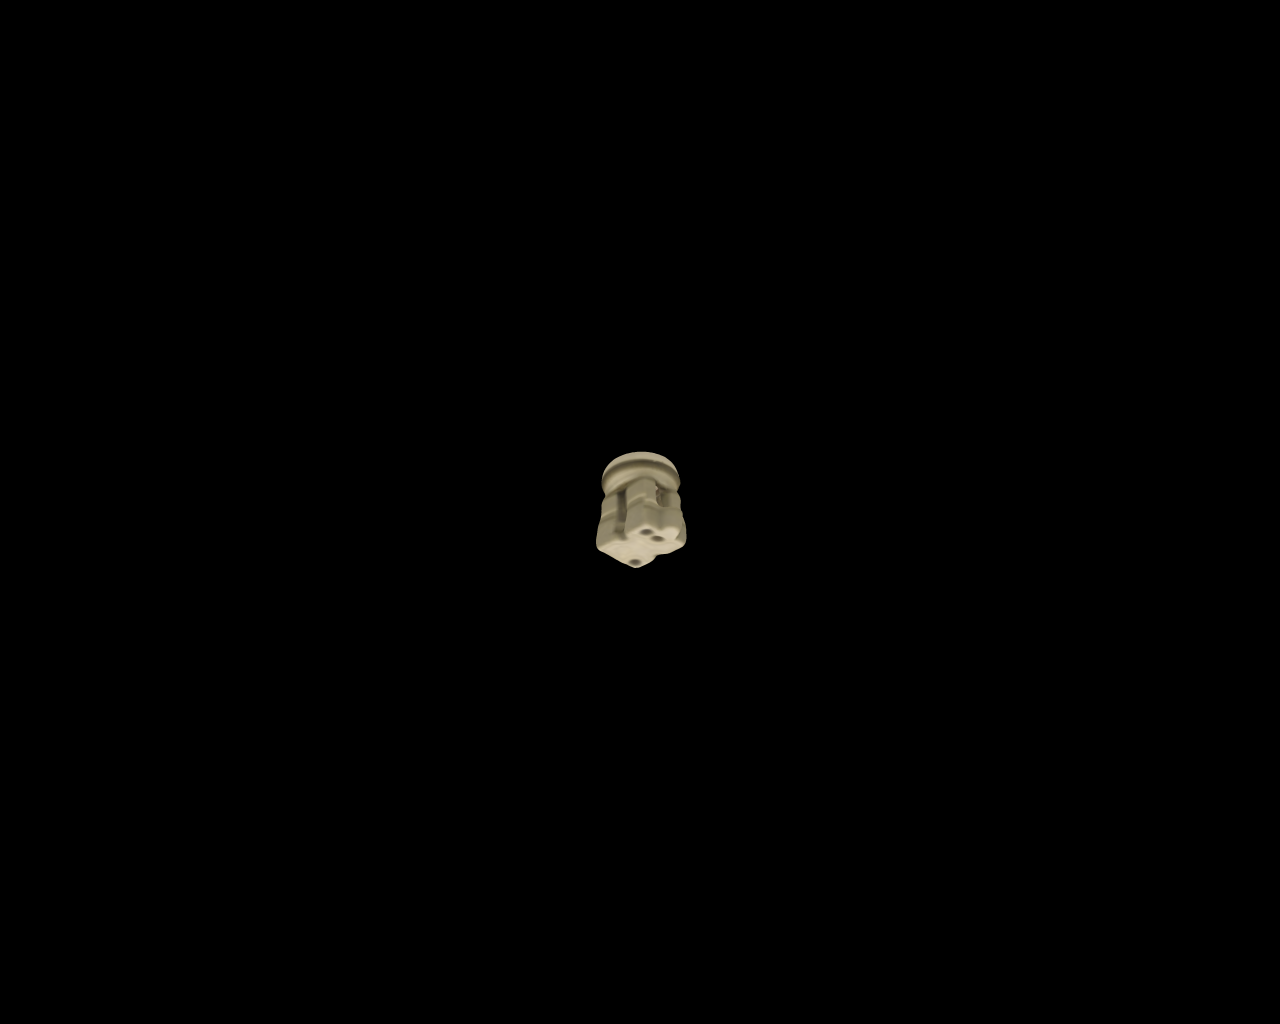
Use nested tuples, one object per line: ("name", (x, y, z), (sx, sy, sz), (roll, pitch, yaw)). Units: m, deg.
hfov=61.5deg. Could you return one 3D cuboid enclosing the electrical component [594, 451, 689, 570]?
("electrical component", (0.001, -0.003, 0.650), (0.066, 0.055, 0.048), (-27, -42, 36))
